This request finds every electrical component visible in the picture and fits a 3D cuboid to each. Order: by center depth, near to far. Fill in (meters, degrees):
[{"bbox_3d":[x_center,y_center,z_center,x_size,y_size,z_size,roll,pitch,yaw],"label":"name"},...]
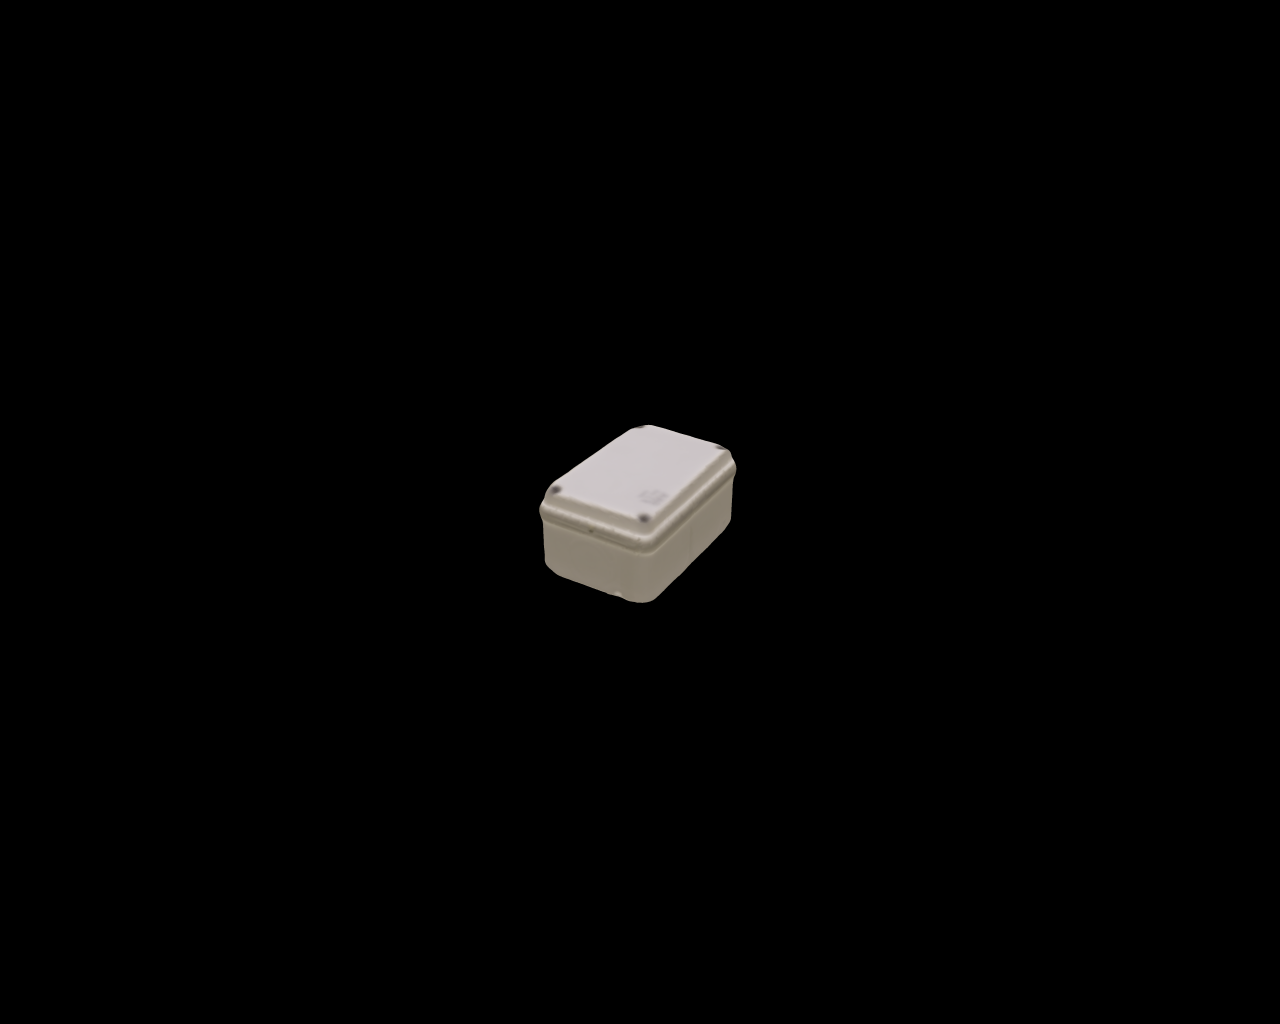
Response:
[{"bbox_3d":[0.001,-0.003,0.650,0.078,0.057,0.113,18,36,27],"label":"electrical component"}]
